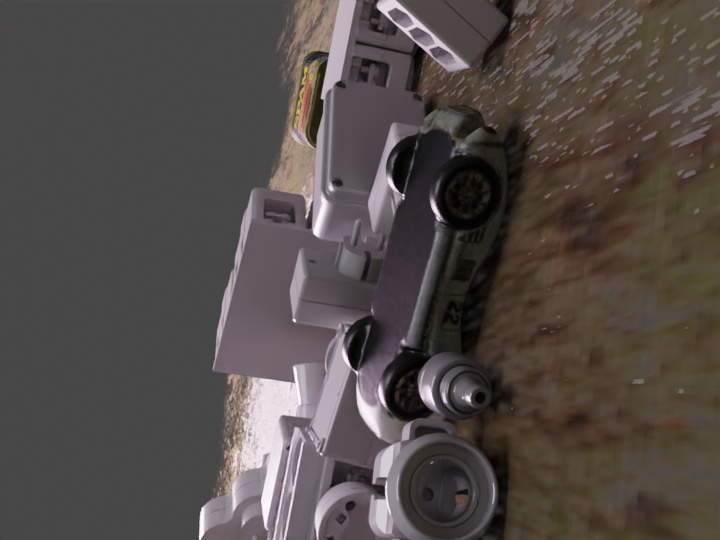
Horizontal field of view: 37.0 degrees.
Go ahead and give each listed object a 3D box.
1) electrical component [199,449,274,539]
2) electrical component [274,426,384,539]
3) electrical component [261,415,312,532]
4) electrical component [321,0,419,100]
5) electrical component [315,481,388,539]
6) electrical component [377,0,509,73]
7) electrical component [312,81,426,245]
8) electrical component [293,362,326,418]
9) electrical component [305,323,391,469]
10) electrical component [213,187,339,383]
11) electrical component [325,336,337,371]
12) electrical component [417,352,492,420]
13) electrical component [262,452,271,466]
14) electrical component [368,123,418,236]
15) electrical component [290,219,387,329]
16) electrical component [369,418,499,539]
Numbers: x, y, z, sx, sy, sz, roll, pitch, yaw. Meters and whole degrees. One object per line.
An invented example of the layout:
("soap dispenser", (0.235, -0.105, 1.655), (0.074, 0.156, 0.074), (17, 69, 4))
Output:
("electrical component", (-0.087, 0.217, 0.949), (0.138, 0.052, 0.073), (-41, 26, 16))
("electrical component", (-0.024, 0.181, 0.773), (0.079, 0.063, 0.121), (-147, 67, -77))
("electrical component", (-0.043, 0.171, 0.871), (0.061, 0.062, 0.096), (-121, 42, -72))
("electrical component", (0.018, -0.208, 0.889), (0.089, 0.062, 0.150), (-132, 53, -75))
("electrical component", (-0.003, 0.168, 0.706), (0.047, 0.055, 0.055), (-172, 92, -82))
("electrical component", (0.062, -0.173, 0.666), (0.076, 0.066, 0.047), (-51, 13, -2))
("electrical component", (0.008, -0.079, 0.794), (0.057, 0.078, 0.113), (110, 164, -53))
("electrical component", (-0.038, 0.117, 0.946), (0.044, 0.044, 0.065), (133, 140, -69))
("electrical component", (0.010, 0.079, 0.714), (0.062, 0.061, 0.096), (-152, 80, -78))
("electrical component", (-0.068, 0.017, 1.005), (0.060, 0.105, 0.186), (-94, 18, -49))
("electrical component", (0.002, 0.072, 0.782), (0.055, 0.048, 0.066), (-125, 46, -63))
("electrical component", (0.054, 0.063, 0.570), (0.061, 0.035, 0.035), (-170, 90, -76))
("electrical component", (-0.078, 0.200, 1.046), (0.065, 0.047, 0.076), (123, 154, -62))
("electrical component", (0.039, -0.046, 0.698), (0.076, 0.047, 0.065), (-98, 21, -55))
("electrical component", (0.000, 0.000, 0.754), (0.047, 0.083, 0.075), (-104, 27, -63))
("electrical component", (0.038, 0.114, 0.550), (0.057, 0.058, 0.078), (128, 150, -72))
